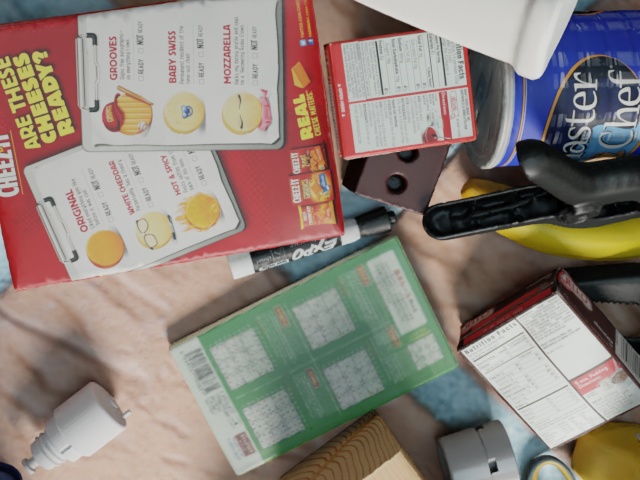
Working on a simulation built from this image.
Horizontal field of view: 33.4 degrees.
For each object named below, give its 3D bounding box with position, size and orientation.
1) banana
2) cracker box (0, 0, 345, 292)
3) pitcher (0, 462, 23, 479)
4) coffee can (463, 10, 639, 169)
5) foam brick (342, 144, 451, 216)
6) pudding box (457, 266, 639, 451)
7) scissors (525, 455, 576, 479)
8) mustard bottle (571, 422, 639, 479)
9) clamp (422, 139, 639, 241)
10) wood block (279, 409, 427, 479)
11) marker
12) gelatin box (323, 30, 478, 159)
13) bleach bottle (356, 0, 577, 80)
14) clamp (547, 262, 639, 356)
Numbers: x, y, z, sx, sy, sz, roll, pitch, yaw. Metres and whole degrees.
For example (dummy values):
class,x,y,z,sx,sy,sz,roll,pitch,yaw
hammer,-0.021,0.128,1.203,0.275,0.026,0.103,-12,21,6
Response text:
class,x,y,z,sx,sy,sz,roll,pitch,yaw
banana,0.198,-0.018,0.763,0.197,0.037,0.069,-7,83,-9
cracker box,-0.102,-0.069,0.687,0.213,0.072,0.164,-10,100,-6
pitcher,-0.218,0.280,0.699,0.145,0.149,0.243,-18,106,-9
coffee can,0.172,-0.101,0.707,0.140,0.103,0.103,-3,101,-9
foam brick,0.054,-0.062,0.722,0.053,0.051,0.078,17,97,-11
pudding box,0.166,0.086,0.756,0.090,0.039,0.113,-35,104,30
scissors,0.164,0.263,0.794,0.096,0.016,0.202,-5,86,1
mustard bottle,0.250,0.183,0.725,0.096,0.192,0.058,15,97,-11
clamp,0.154,-0.027,0.696,0.171,0.120,0.039,5,72,-35
wood block,0.069,0.237,0.760,0.091,0.090,0.206,-36,103,-1
marker,-0.005,0.001,0.741,0.121,0.020,0.020,-17,102,-5
gelatin box,0.051,-0.094,0.673,0.089,0.030,0.073,-9,99,-5
bleach bottle,0.033,-0.182,0.650,0.251,0.102,0.068,21,141,13
clamp,0.255,0.082,0.774,0.210,0.036,0.165,17,118,2
